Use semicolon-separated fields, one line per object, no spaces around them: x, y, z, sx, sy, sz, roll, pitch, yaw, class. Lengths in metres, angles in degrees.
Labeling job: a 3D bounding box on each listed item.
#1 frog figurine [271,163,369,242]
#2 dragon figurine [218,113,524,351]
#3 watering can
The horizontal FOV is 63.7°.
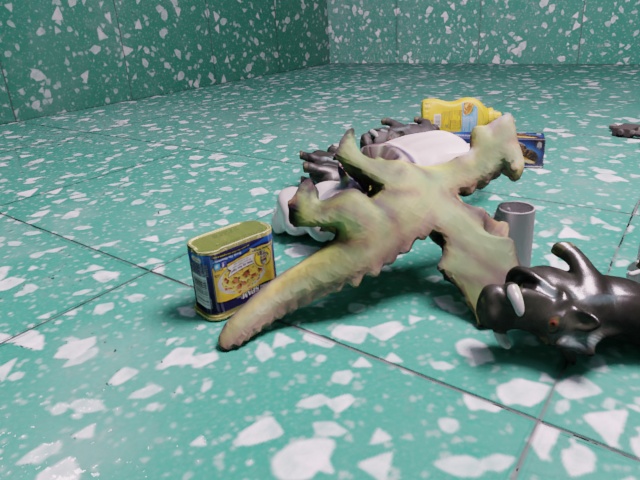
0.002;-0.038;0.749;0.158;0.121;0.140;-35;16;19;frog figurine
0.100;0.002;0.565;0.244;0.119;0.416;26;66;22;dragon figurine
0.152;-0.138;0.936;0.226;0.103;0.348;-18;14;-30;watering can
